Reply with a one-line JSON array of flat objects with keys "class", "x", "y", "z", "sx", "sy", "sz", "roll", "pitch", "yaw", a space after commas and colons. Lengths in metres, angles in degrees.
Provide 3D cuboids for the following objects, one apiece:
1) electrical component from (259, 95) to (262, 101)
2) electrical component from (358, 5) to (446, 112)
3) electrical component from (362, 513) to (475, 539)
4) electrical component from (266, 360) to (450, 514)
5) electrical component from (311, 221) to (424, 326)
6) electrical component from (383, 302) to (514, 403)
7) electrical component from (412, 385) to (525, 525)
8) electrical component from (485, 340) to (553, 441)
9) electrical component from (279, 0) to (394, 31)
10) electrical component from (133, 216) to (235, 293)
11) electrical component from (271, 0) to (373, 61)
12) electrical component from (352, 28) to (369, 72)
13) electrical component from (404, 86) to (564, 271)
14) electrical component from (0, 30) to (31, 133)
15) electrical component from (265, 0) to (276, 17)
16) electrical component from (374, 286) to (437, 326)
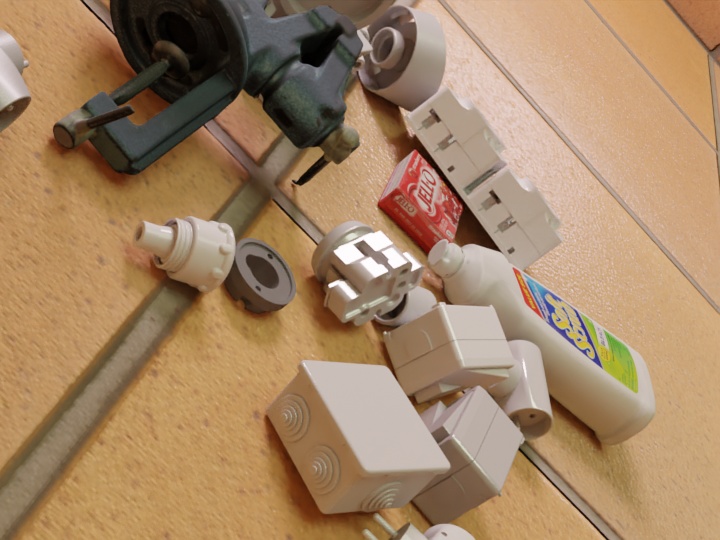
[{"class": "electrical component", "x": -0.070, "y": -0.175, "z": 0.932, "sx": 0.066, "sy": 0.048, "sz": 0.055, "roll": 44, "pitch": 38, "yaw": -13}, {"class": "electrical component", "x": 0.045, "y": -0.215, "z": 1.087, "sx": 0.064, "sy": 0.099, "sz": 0.099, "roll": 13, "pitch": 47, "yaw": -39}, {"class": "electrical component", "x": 0.034, "y": 0.187, "z": 0.680, "sx": 0.079, "sy": 0.043, "sz": 0.077, "roll": 44, "pitch": 29, "yaw": 2}, {"class": "electrical component", "x": -0.003, "y": 0.108, "z": 0.695, "sx": 0.100, "sy": 0.048, "sz": 0.099, "roll": 10, "pitch": 38, "yaw": -49}, {"class": "electrical component", "x": 0.000, "y": 0.000, "z": 0.814, "sx": 0.078, "sy": 0.058, "sz": 0.057, "roll": -25, "pitch": 57, "yaw": -33}, {"class": "electrical component", "x": 0.075, "y": 0.066, "z": 0.847, "sx": 0.096, "sy": 0.062, "sz": 0.061, "roll": 5, "pitch": 61, "yaw": -52}, {"class": "electrical component", "x": 0.071, "y": 0.128, "z": 0.777, "sx": 0.061, "sy": 0.062, "sz": 0.096, "roll": 50, "pitch": 29, "yaw": -4}, {"class": "electrical component", "x": 0.125, "y": 0.093, "z": 0.909, "sx": 0.079, "sy": 0.043, "sz": 0.077, "roll": 34, "pitch": 34, "yaw": -28}, {"class": "electrical component", "x": -0.023, "y": -0.268, "z": 0.939, "sx": 0.108, "sy": 0.108, "sz": 0.060, "roll": 30, "pitch": 33, "yaw": -34}, {"class": "electrical component", "x": -0.115, "y": -0.014, "z": 0.694, "sx": 0.062, "sy": 0.048, "sz": 0.048, "roll": 19, "pitch": 42, "yaw": -33}, {"class": "electrical component", "x": -0.047, "y": -0.223, "z": 1.012, "sx": 0.099, "sy": 0.048, "sz": 0.100, "roll": 54, "pitch": 30, "yaw": 4}, {"class": "electrical component", "x": -0.011, "y": -0.226, "z": 1.072, "sx": 0.043, "sy": 0.043, "sz": 0.062, "roll": 18, "pitch": 45, "yaw": -45}, {"class": "electrical component", "x": 0.130, "y": -0.092, "z": 1.072, "sx": 0.186, "sy": 0.060, "sz": 0.105, "roll": 54, "pitch": 11, "yaw": 4}, {"class": "electrical component", "x": -0.231, "y": -0.124, "z": 0.650, "sx": 0.077, "sy": 0.044, "sz": 0.079, "roll": 49, "pitch": 29, "yaw": -4}, {"class": "electrical component", "x": -0.108, "y": -0.219, "z": 0.914, "sx": 0.055, "sy": 0.066, "sz": 0.048, "roll": -59, "pitch": 135, "yaw": -39}, {"class": "electrical component", "x": 0.035, "y": 0.027, "z": 0.862, "sx": 0.046, "sy": 0.040, "sz": 0.040, "roll": 18, "pitch": 43, "yaw": -52}]
